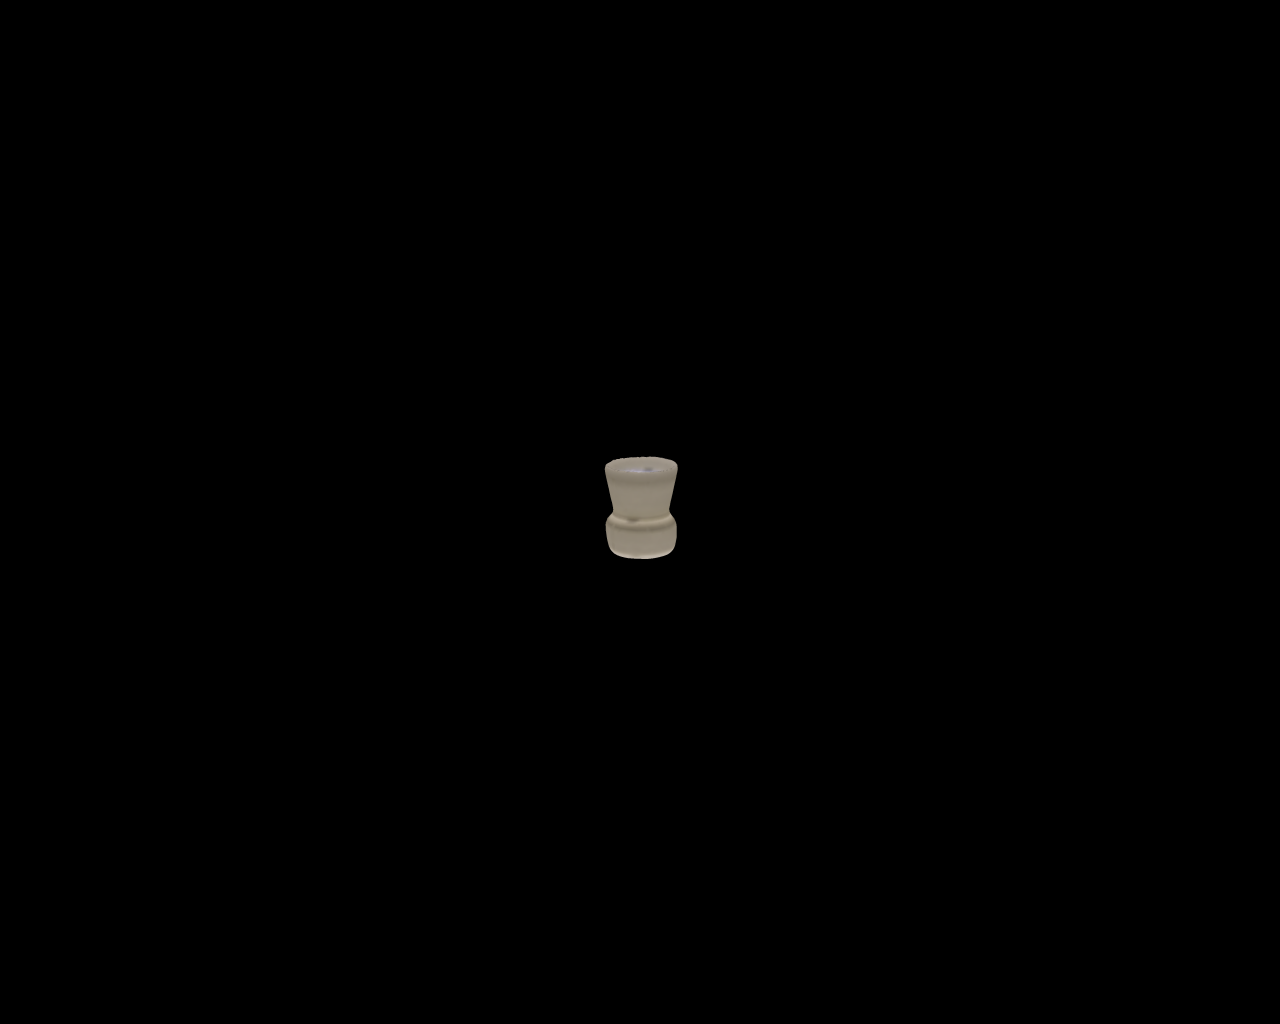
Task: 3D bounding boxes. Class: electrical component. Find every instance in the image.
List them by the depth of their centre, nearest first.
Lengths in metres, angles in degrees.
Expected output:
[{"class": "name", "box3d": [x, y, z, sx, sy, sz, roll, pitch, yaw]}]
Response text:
[{"class": "electrical component", "box3d": [0.001, -0.003, 0.650, 0.045, 0.055, 0.045, 0, 15, 0]}]
